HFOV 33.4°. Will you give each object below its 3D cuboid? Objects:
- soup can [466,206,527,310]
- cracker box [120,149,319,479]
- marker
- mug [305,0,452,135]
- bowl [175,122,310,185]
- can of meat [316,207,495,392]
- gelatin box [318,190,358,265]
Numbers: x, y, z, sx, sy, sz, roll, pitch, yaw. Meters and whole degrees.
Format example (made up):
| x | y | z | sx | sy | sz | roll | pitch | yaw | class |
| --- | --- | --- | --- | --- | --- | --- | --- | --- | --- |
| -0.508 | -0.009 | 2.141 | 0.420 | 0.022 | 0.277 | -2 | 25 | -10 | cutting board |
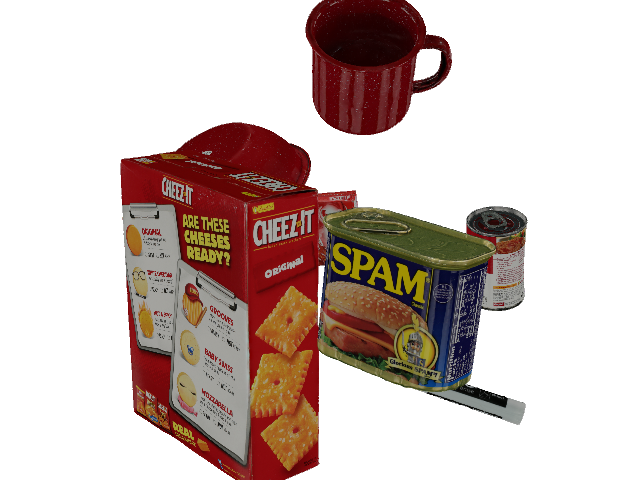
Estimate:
| x | y | z | sx | sy | sz | roll | pitch | yaw | class |
| --- | --- | --- | --- | --- | --- | --- | --- | --- | --- |
| 0.201 | 0.021 | 1.222 | 0.068 | 0.102 | 0.068 | -4 | 29 | 2 | soup can |
| -0.074 | 0.052 | 0.791 | 0.071 | 0.214 | 0.164 | -14 | 22 | -38 | cracker box |
| 0.108 | 0.124 | 0.878 | 0.121 | 0.020 | 0.020 | 18 | 2 | 5 | marker |
| 0.046 | -0.140 | 0.853 | 0.117 | 0.093 | 0.081 | -4 | -37 | -4 | mug |
| -0.093 | -0.061 | 0.987 | 0.162 | 0.055 | 0.162 | -21 | 32 | 13 | bowl |
| 0.047 | 0.034 | 0.633 | 0.102 | 0.084 | 0.057 | 19 | 22 | 36 | can of meat |
| 0.011 | -0.014 | 1.277 | 0.073 | 0.089 | 0.030 | -3 | 29 | 10 | gelatin box |
